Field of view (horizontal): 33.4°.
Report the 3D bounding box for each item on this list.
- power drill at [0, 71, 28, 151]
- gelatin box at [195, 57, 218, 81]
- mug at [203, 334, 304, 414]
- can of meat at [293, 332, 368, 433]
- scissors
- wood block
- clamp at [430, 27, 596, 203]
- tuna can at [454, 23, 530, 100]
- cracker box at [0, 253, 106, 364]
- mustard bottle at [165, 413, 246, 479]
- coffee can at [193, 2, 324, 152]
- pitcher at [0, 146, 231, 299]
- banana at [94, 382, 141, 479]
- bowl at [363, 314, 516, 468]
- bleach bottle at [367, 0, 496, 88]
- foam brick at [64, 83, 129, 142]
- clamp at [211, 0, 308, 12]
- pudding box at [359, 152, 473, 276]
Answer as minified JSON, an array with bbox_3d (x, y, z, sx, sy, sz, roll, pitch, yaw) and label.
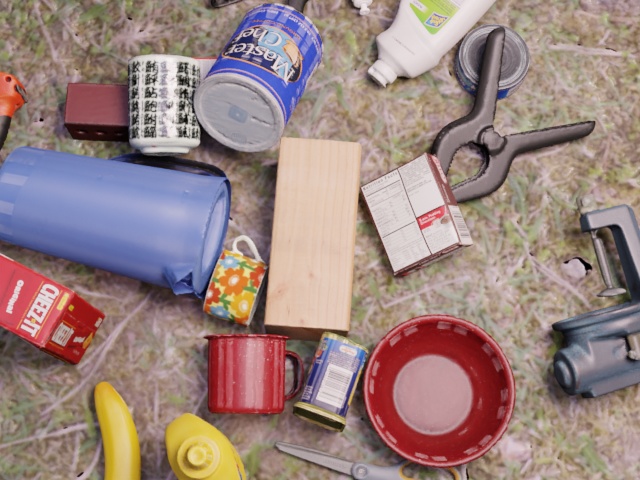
[{"bbox_3d":[-0.422,-0.107,1.202,0.184,0.057,0.187,14,79,-1],"label":"power drill"},{"bbox_3d":[-0.150,-0.173,1.236,0.089,0.030,0.073,-1,77,-1],"label":"gelatin box"},{"bbox_3d":[-0.068,0.144,1.138,0.117,0.093,0.081,7,79,-36],"label":"mug"},{"bbox_3d":[0.012,0.151,1.124,0.057,0.102,0.084,20,75,4],"label":"can of meat"},{"bbox_3d":[0.051,0.267,1.139,0.201,0.016,0.096,2,76,0],"label":"scissors"},{"bbox_3d":[-0.007,0.001,1.165,0.090,0.091,0.206,4,76,0],"label":"wood block"},{"bbox_3d":[0.188,-0.125,1.209,0.210,0.036,0.164,-40,99,-1],"label":"clamp"},{"bbox_3d":[0.201,-0.209,1.248,0.086,0.034,0.086,0,77,-1],"label":"tuna can"},{"bbox_3d":[-0.345,0.049,1.110,0.214,0.164,0.072,27,79,6],"label":"cracker box"},{"bbox_3d":[-0.114,0.218,1.058,0.058,0.191,0.096,-34,80,-9],"label":"mustard bottle"},{"bbox_3d":[-0.066,-0.180,1.175,0.103,0.103,0.140,21,50,4],"label":"coffee can"},{"bbox_3d":[-0.221,-0.033,1.160,0.243,0.149,0.145,13,91,5],"label":"pitcher"},{"bbox_3d":[-0.223,0.251,1.127,0.069,0.037,0.198,9,76,1],"label":"banana"},{"bbox_3d":[0.125,0.163,1.145,0.162,0.055,0.162,0,76,-1],"label":"bowl"},{"bbox_3d":[0.142,-0.284,1.240,0.103,0.068,0.251,42,91,22],"label":"bleach bottle"},{"bbox_3d":[-0.247,-0.145,1.215,0.078,0.053,0.051,2,76,0],"label":"foam brick"},{"bbox_3d":[-0.046,-0.309,1.267,0.120,0.039,0.171,30,75,1],"label":"clamp"},{"bbox_3d":[0.105,-0.028,1.183,0.090,0.039,0.113,-27,74,25],"label":"pudding box"}]
